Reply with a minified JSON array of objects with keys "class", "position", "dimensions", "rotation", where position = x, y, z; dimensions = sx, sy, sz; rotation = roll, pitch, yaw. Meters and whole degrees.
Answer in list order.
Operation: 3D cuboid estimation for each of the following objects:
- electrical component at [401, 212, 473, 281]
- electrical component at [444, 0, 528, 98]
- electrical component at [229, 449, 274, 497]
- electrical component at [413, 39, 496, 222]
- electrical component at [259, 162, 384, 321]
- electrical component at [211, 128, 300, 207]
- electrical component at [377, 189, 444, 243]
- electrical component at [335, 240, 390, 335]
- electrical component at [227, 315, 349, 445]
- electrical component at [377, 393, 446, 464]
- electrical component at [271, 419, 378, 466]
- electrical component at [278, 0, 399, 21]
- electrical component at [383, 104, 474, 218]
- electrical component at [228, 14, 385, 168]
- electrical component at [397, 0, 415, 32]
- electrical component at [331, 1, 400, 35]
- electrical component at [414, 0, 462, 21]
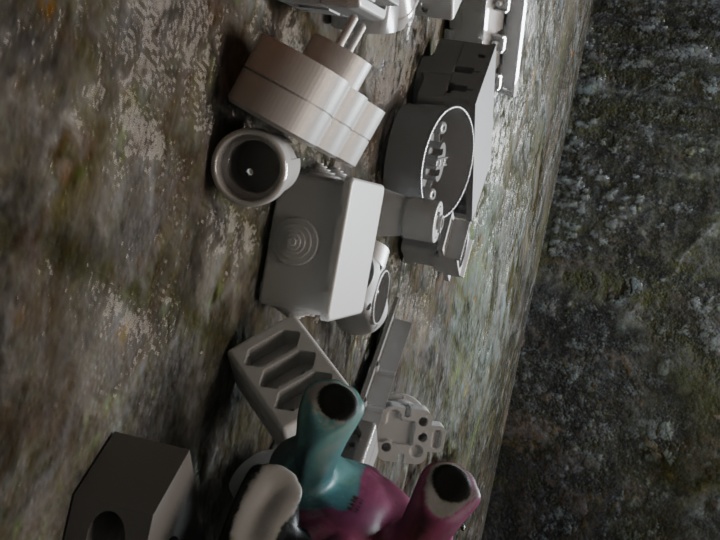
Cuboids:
[{"class":"electrical component","position":[0.074,-0.025,1.053],"dimensions":[0.081,0.064,0.042],"rotation":[68,36,-65]},{"class":"electrical component","position":[0.120,-0.235,1.070],"dimensions":[0.063,0.079,0.121],"rotation":[-33,136,-42]},{"class":"electrical component","position":[-0.056,0.139,0.693],"dimensions":[0.081,0.043,0.043],"rotation":[68,35,-66]},{"class":"electrical component","position":[0.088,-0.133,1.027],"dimensions":[0.150,0.062,0.089],"rotation":[85,20,-49]},{"class":"electrical component","position":[-0.024,-0.017,0.689],"dimensions":[0.100,0.048,0.099],"rotation":[-5,106,-76]},{"class":"electrical component","position":[-0.053,-0.055,0.565],"dimensions":[0.046,0.040,0.040],"rotation":[-43,142,-77]},{"class":"electrical component","position":[0.035,-0.044,0.874],"dimensions":[0.044,0.065,0.044],"rotation":[11,90,-77]},{"class":"electrical component","position":[0.000,0.000,0.810],"dimensions":[0.077,0.044,0.079],"rotation":[69,35,-65]},{"class":"electrical component","position":[-0.039,0.080,0.644],"dimensions":[0.047,0.065,0.076],"rotation":[-29,146,-17]},{"class":"electrical component","position":[0.038,0.151,1.037],"dimensions":[0.057,0.078,0.058],"rotation":[-128,-134,-80]},{"class":"electrical component","position":[-0.024,0.143,0.779],"dimensions":[0.076,0.066,0.047],"rotation":[85,21,-49]},{"class":"electrical component","position":[-0.007,-0.190,0.594],"dimensions":[0.062,0.061,0.096],"rotation":[-21,121,-74]},{"class":"electrical component","position":[0.058,-0.095,0.928],"dimensions":[0.099,0.064,0.099],"rotation":[11,90,-76]},{"class":"electrical component","position":[-0.018,-0.105,0.592],"dimensions":[0.073,0.052,0.138],"rotation":[-60,168,5]},{"class":"electrical component","position":[0.020,-0.199,0.755],"dimensions":[0.061,0.035,0.035],"rotation":[76,28,-55]},{"class":"electrical component","position":[0.001,-0.187,0.669],"dimensions":[0.079,0.043,0.077],"rotation":[-48,146,-65]},{"class":"electrical component","position":[0.050,-0.229,0.825],"dimensions":[0.083,0.047,0.075],"rotation":[87,20,-46]}]
